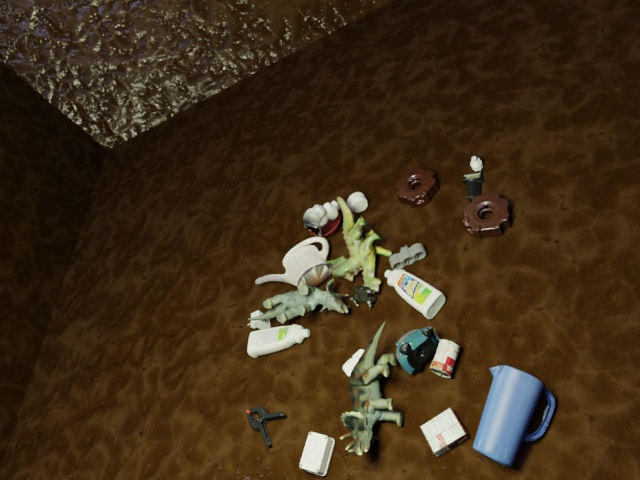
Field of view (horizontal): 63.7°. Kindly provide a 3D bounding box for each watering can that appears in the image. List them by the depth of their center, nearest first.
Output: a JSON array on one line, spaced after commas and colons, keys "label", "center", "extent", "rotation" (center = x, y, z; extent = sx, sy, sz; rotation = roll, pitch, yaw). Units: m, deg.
[{"label": "watering can", "center": [-0.094, 0.128, 2.104], "extent": [0.102, 0.348, 0.229], "rotation": [52, 1, -44]}]

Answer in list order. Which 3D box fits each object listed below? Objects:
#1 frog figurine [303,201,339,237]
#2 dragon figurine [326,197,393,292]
[{"label": "frog figurine", "center": [0.006, -0.107, 2.123], "extent": [0.123, 0.161, 0.135], "rotation": [22, -18, 25]}, {"label": "dragon figurine", "center": [0.119, 0.038, 1.992], "extent": [0.417, 0.242, 0.120], "rotation": [49, 4, 31]}]
